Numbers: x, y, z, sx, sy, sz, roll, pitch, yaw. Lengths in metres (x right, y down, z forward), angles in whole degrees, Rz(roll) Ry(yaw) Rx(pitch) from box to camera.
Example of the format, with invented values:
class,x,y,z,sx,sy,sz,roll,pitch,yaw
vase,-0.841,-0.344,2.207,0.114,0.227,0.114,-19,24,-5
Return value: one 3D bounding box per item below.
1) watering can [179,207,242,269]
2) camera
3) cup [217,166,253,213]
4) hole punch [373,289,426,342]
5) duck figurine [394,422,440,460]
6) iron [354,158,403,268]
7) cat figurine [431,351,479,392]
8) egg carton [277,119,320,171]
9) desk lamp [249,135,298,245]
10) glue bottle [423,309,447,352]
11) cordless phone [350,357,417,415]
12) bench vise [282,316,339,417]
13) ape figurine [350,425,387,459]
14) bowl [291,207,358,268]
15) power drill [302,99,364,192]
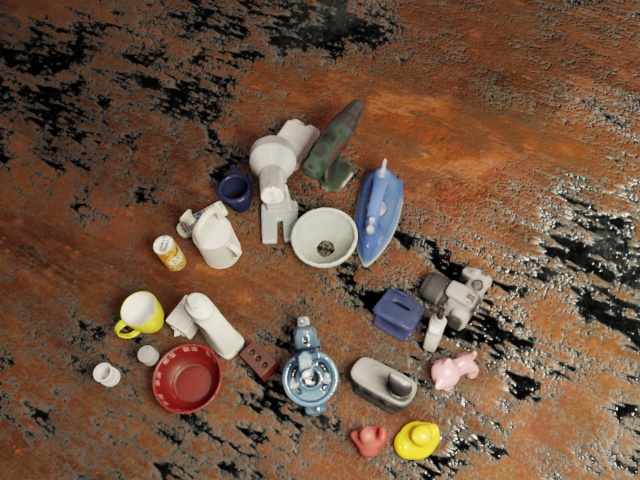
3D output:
class,x,y,z,sx,sy,sz,roll,pitch,yaw
watering can,-0.270,-0.015,1.411,0.172,0.194,0.101,10,64,10
camera,0.315,0.117,1.352,0.136,0.101,0.143,30,69,18
cup,-0.219,-0.127,1.522,0.091,0.095,0.117,-9,62,0
hole punch,0.184,0.166,1.342,0.108,0.091,0.101,27,68,17
duck figurine,0.207,0.420,1.211,0.104,0.086,0.077,-22,63,-7
iron,0.141,-0.073,1.440,0.118,0.141,0.258,10,64,10
cat figurine,0.292,0.283,1.258,0.128,0.118,0.067,-28,64,-10
egg carton,-0.073,-0.268,1.598,0.107,0.069,0.150,24,67,16
desk lamp,-0.110,-0.126,1.446,0.118,0.214,0.203,-6,62,2
glue bottle,0.260,0.191,1.277,0.037,0.173,0.078,18,66,14
cordless phone,0.136,0.295,1.225,0.147,0.185,0.094,23,67,15
bench vise,-0.038,0.262,1.236,0.121,0.220,0.207,-25,63,-8
ape figurine,0.103,0.420,1.216,0.077,0.092,0.076,12,64,10
bowl,0.013,0.005,1.447,0.167,0.075,0.167,-2,63,4
power drill,0.041,-0.228,1.490,0.075,0.208,0.230,30,69,19
